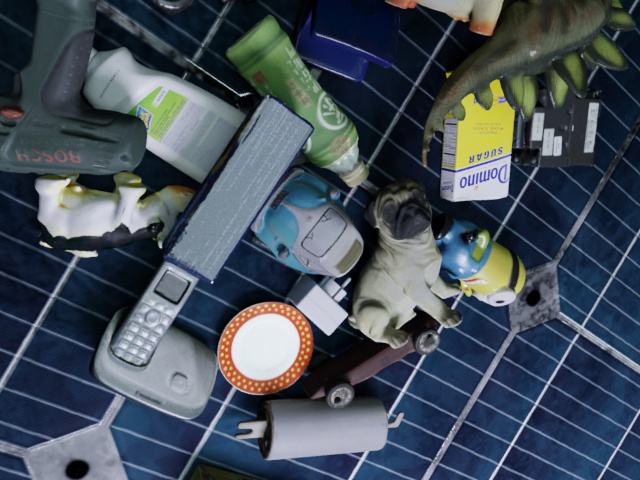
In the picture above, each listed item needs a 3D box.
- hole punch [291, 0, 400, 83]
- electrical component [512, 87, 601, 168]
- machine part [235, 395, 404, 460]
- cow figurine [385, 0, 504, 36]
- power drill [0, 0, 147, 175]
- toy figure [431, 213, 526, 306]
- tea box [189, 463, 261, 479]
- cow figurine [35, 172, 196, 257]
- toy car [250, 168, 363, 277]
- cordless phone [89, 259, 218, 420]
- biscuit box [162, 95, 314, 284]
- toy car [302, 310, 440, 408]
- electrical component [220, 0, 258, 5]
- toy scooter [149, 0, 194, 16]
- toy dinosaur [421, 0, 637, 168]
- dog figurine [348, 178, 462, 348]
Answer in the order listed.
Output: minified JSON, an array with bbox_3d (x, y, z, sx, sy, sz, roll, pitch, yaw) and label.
[{"bbox_3d":[0.035,-0.259,0.632,0.142,0.092,0.115,13,93,-19],"label":"hole punch"},{"bbox_3d":[0.334,-0.163,0.778,0.134,0.058,0.114,-2,101,-19],"label":"electrical component"},{"bbox_3d":[0.004,0.256,0.739,0.243,0.079,0.079,4,101,-22],"label":"machine part"},{"bbox_3d":[0.120,-0.312,0.578,0.195,0.085,0.127,26,117,12],"label":"cow figurine"},{"bbox_3d":[-0.280,-0.160,0.507,0.232,0.086,0.207,12,106,-3],"label":"power drill"},{"bbox_3d":[0.223,0.025,0.767,0.180,0.082,0.089,39,88,-21],"label":"toy figure"},{"bbox_3d":[-0.107,0.382,0.730,0.169,0.068,0.098,29,92,-24],"label":"tea box"},{"bbox_3d":[-0.221,-0.024,0.598,0.167,0.068,0.098,4,106,-18],"label":"cow figurine"},{"bbox_3d":[-0.001,-0.002,0.644,0.109,0.103,0.161,-49,142,-6],"label":"toy car"},{"bbox_3d":[-0.168,0.105,0.641,0.146,0.089,0.184,34,85,-23],"label":"cordless phone"},{"bbox_3d":[-0.090,-0.054,0.572,0.062,0.059,0.202,34,91,-20],"label":"biscuit box"},{"bbox_3d":[0.071,0.160,0.735,0.202,0.089,0.053,-30,117,-11],"label":"toy car"},{"bbox_3d":[-0.079,-0.308,0.612,0.094,0.021,0.063,-25,109,-13],"label":"electrical component"},{"bbox_3d":[-0.184,-0.330,0.532,0.183,0.075,0.135,30,104,-25],"label":"toy scooter"},{"bbox_3d":[0.279,-0.263,0.681,0.471,0.105,0.198,-33,93,-12],"label":"toy dinosaur"},{"bbox_3d":[0.082,0.026,0.694,0.172,0.121,0.190,-25,108,12],"label":"dog figurine"}]
